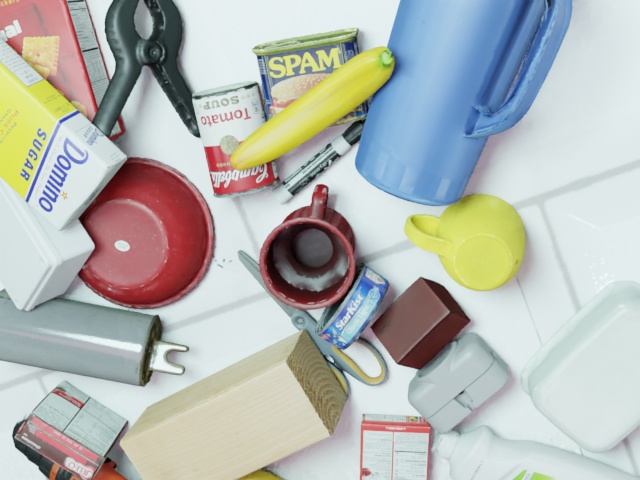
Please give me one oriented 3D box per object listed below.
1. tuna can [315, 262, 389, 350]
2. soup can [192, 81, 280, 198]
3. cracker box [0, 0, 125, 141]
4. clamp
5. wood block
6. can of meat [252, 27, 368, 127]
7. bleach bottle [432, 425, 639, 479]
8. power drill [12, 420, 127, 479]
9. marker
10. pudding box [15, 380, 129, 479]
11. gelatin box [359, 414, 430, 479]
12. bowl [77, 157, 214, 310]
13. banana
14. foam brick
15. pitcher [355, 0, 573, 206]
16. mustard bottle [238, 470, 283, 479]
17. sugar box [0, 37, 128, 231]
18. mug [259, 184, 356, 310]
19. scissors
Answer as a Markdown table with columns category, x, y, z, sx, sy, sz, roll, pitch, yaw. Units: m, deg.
| category | x | y | z | sx | sy | sz | roll | pitch | yaw |
| --- | --- | --- | --- | --- | --- | --- | --- | --- | --- |
| tuna can | 0.032 | 0.067 | 1.063 | 0.033 | 0.086 | 0.086 | 34 | 106 | -5 |
| soup can | -0.082 | -0.099 | 1.041 | 0.068 | 0.068 | 0.102 | -10 | 103 | 9 |
| cracker box | -0.304 | -0.182 | 1.042 | 0.164 | 0.072 | 0.214 | -13 | 103 | 10 |
| clamp | -0.160 | -0.174 | 1.032 | 0.039 | 0.120 | 0.171 | 10 | 96 | 47 |
| wood block | -0.087 | 0.185 | 1.099 | 0.206 | 0.090 | 0.091 | -28 | 100 | 19 |
| can of meat | -0.007 | -0.152 | 1.023 | 0.102 | 0.057 | 0.084 | -8 | 107 | 10 |
| bleach bottle | 0.238 | 0.253 | 1.102 | 0.251 | 0.068 | 0.103 | 26 | 106 | 2 |
| power drill | -0.282 | 0.307 | 1.169 | 0.185 | 0.057 | 0.188 | 30 | 114 | 21 |
| marker | 0.002 | -0.079 | 1.061 | 0.121 | 0.020 | 0.020 | -39 | 98 | 15 |
| pudding box | -0.258 | 0.199 | 1.120 | 0.090 | 0.113 | 0.039 | 34 | 102 | -3 |
| gelatin box | 0.079 | 0.230 | 1.132 | 0.073 | 0.030 | 0.089 | 2 | 105 | 5 |
| bowl | -0.191 | -0.001 | 1.082 | 0.162 | 0.055 | 0.162 | 1 | 101 | 7 |
| banana | 0.000 | -0.124 | 0.965 | 0.198 | 0.069 | 0.037 | -34 | 81 | 32 |
| foam brick | 0.100 | 0.083 | 1.067 | 0.078 | 0.051 | 0.053 | -46 | 57 | 16 |
| pitcher | 0.123 | -0.153 | 0.964 | 0.145 | 0.149 | 0.243 | 19 | 110 | 1 |
| mustard bottle | -0.064 | 0.297 | 1.153 | 0.191 | 0.058 | 0.096 | 12 | 107 | 4 |
| sugar box | -0.274 | -0.101 | 0.991 | 0.176 | 0.048 | 0.093 | 44 | 117 | -1 |
| mug | -0.007 | 0.001 | 1.051 | 0.093 | 0.081 | 0.117 | 8 | 106 | 5 |
| scissors | -0.024 | 0.102 | 1.116 | 0.201 | 0.016 | 0.096 | 33 | 106 | -3 |
